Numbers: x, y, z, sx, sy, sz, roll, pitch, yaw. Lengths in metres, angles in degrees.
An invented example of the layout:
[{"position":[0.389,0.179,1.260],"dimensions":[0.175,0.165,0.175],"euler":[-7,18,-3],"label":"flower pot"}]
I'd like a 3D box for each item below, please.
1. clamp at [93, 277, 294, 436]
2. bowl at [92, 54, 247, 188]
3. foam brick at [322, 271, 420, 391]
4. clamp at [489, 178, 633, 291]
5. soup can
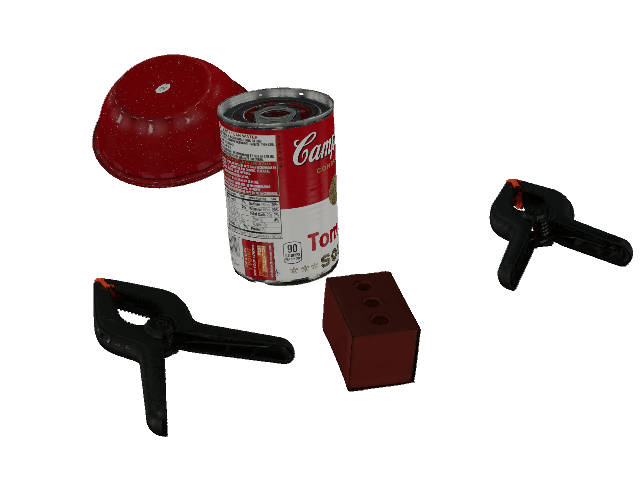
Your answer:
[{"position":[-0.139,0.091,1.011],"dimensions":[0.164,0.036,0.210],"euler":[-20,41,-34],"label":"clamp"},{"position":[-0.143,-0.125,1.004],"dimensions":[0.162,0.162,0.055],"euler":[0,-40,9],"label":"bowl"},{"position":[0.036,0.066,0.788],"dimensions":[0.053,0.051,0.078],"euler":[-6,33,-13],"label":"foam brick"},{"position":[0.216,-0.012,0.996],"dimensions":[0.120,0.039,0.171],"euler":[-3,32,2],"label":"clamp"},{"position":[-0.024,-0.032,0.635],"dimensions":[0.068,0.102,0.068],"euler":[-2,25,1],"label":"soup can"}]
